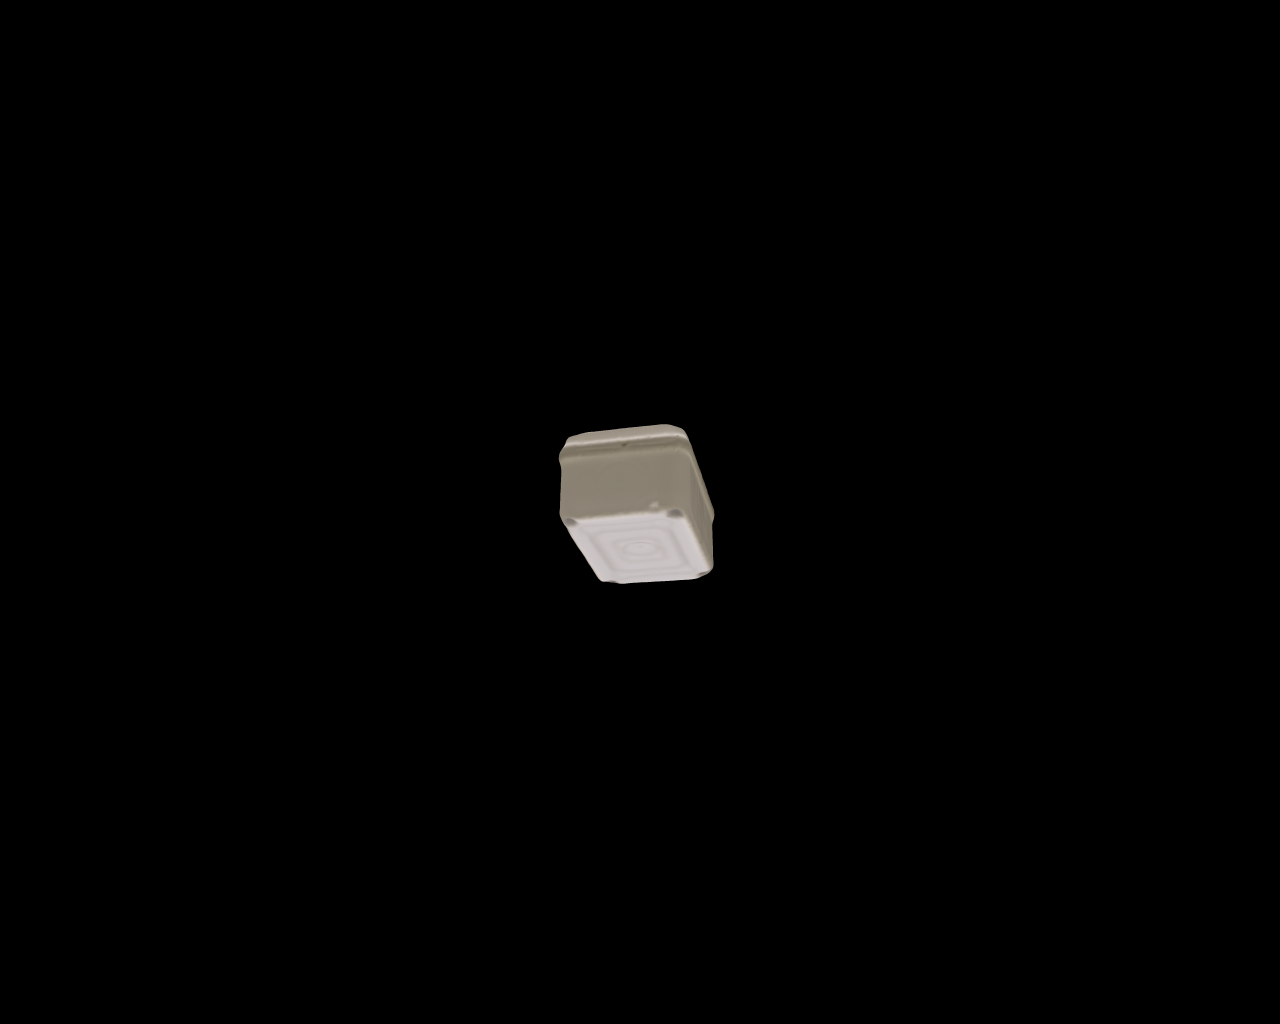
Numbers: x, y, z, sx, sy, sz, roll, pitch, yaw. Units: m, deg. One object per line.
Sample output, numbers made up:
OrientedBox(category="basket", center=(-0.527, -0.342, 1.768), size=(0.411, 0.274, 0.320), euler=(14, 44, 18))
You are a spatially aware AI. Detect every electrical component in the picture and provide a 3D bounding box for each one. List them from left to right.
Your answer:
OrientedBox(category="electrical component", center=(0.001, -0.003, 0.650), size=(0.078, 0.057, 0.113), euler=(-5, -24, 10))
